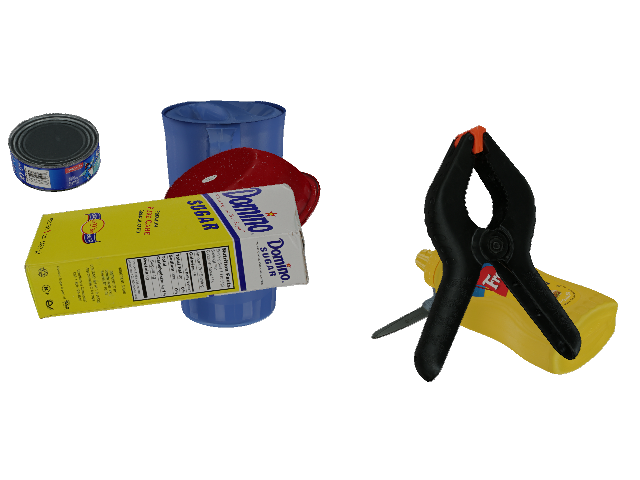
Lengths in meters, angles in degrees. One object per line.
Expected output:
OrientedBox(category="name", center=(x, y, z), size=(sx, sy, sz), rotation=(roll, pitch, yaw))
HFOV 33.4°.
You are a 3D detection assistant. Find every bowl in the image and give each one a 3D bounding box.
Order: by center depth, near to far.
OrientedBox(category="bowl", center=(-0.084, -0.034, 0.937), size=(0.162, 0.055, 0.162), rotation=(-22, 28, 12))

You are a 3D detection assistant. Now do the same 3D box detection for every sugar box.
OrientedBox(category="sugar box", center=(-0.100, 0.004, 0.712), size=(0.176, 0.048, 0.093), rotation=(-10, 24, -3))

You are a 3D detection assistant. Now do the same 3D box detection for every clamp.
OrientedBox(category="clamp", center=(0.103, 0.012, 0.719), size=(0.120, 0.171, 0.039), rotation=(-15, -3, -23))

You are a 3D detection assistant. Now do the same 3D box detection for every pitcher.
OrientedBox(category="pitcher", center=(-0.104, -0.028, 1.174), size=(0.145, 0.243, 0.148), rotation=(15, 23, 39))

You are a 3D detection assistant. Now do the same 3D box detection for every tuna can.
OrientedBox(category="tuna can", center=(-0.258, -0.086, 1.038), size=(0.086, 0.034, 0.086), rotation=(3, 42, -3))

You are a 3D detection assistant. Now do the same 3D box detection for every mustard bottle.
OrientedBox(category="mustard bottle", center=(0.163, 0.050, 0.966), size=(0.096, 0.058, 0.192), rotation=(-29, 39, -35))

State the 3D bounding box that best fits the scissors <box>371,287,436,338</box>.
OrientedBox(category="scissors", center=(0.116, 0.060, 1.166), size=(0.201, 0.016, 0.096), rotation=(-8, 41, -31))
